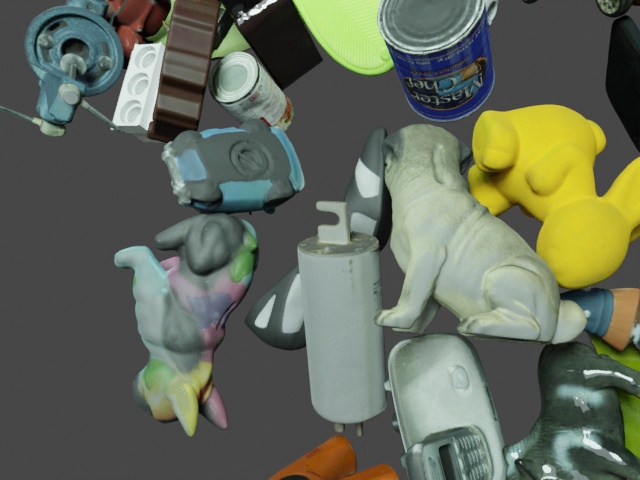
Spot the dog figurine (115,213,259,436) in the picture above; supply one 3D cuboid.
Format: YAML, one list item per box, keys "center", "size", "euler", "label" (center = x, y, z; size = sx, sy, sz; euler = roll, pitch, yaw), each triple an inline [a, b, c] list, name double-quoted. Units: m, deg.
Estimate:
- center: [-0.133, 0.100, 0.602]
  size: [0.192, 0.108, 0.219]
  euler: [-24, 72, 11]
  label: "dog figurine"

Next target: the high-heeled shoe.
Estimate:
- center: [-0.001, -0.002, 0.583]
  size: [0.145, 0.086, 0.248]
  euler: [6, 88, 15]
  label: "high-heeled shoe"

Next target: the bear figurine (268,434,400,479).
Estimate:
- center: [0.013, 0.305, 0.491]
  size: [0.132, 0.120, 0.195]
  euler: [-17, 96, -27]
  label: "bear figurine"

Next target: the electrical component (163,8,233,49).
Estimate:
- center: [-0.173, -0.312, 0.767]
  size: [0.078, 0.045, 0.102]
  euler: [35, 89, 27]
  label: "electrical component"

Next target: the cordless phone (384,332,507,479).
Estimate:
- center: [0.093, 0.150, 0.455]
  size: [0.089, 0.184, 0.146]
  euler: [-18, 69, 20]
  label: "cordless phone"

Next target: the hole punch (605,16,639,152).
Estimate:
- center: [0.325, -0.141, 0.484]
  size: [0.092, 0.142, 0.116]
  euler: [-11, 59, 14]
  label: "hole punch"

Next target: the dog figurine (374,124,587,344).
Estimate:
- center: [0.132, -0.012, 0.460]
  size: [0.172, 0.121, 0.190]
  euler: [6, 79, 10]
  label: "dog figurine"

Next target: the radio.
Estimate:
- center: [-0.091, -0.316, 0.689]
  size: [0.073, 0.131, 0.230]
  euler: [-34, 66, 7]
  label: "radio"

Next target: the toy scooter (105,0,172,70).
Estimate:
- center: [-0.270, -0.352, 0.786]
  size: [0.135, 0.075, 0.184]
  euler: [-27, 67, 38]
  label: "toy scooter"

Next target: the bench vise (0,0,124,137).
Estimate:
- center: [-0.343, -0.216, 0.722]
  size: [0.223, 0.128, 0.241]
  euler: [-50, 39, 16]
  label: "bench vise"

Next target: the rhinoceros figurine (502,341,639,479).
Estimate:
- center: [0.214, 0.182, 0.452]
  size: [0.112, 0.073, 0.190]
  euler: [8, 84, 15]
  label: "rhinoceros figurine"

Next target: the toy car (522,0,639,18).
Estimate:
- center: [0.274, -0.262, 0.527]
  size: [0.089, 0.053, 0.202]
  euler: [-22, 32, 0]
  label: "toy car"

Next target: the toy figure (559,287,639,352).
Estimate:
- center: [0.288, 0.077, 0.471]
  size: [0.155, 0.057, 0.064]
  euler: [17, 75, 29]
  label: "toy figure"

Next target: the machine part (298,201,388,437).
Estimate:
- center: [0.024, 0.082, 0.513]
  size: [0.079, 0.079, 0.243]
  euler: [3, 107, 22]
  label: "machine part"

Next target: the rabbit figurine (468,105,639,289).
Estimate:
- center: [0.227, -0.031, 0.494]
  size: [0.162, 0.121, 0.173]
  euler: [-3, 52, -2]
  label: "rabbit figurine"

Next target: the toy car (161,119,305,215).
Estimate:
- center: [-0.107, -0.071, 0.636]
  size: [0.103, 0.161, 0.109]
  euler: [-45, 65, 54]
  label: "toy car"

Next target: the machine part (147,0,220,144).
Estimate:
- center: [-0.163, -0.200, 0.643]
  size: [0.056, 0.179, 0.179]
  euler: [11, 76, -17]
  label: "machine part"
